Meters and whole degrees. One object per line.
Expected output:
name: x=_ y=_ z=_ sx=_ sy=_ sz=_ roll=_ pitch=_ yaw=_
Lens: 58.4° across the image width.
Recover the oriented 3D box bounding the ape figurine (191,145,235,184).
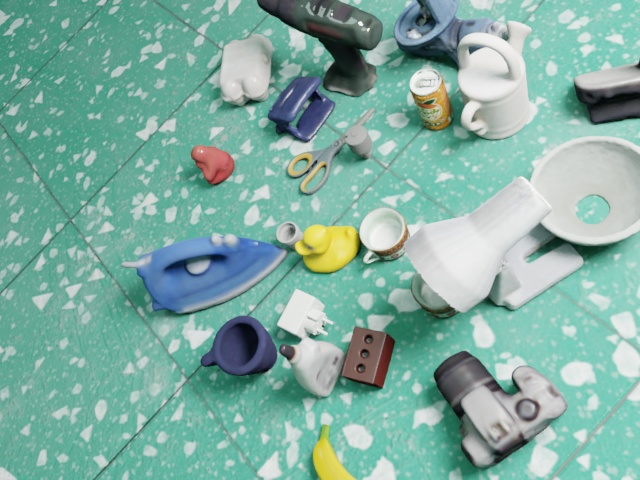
ape figurine: x=-0.213 y=-0.152 z=1.095 sx=0.076 sy=0.092 sz=0.078 roll=-5 pitch=65 yaw=21

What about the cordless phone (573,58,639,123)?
cordless phone: x=0.439 y=-0.257 z=0.807 sx=0.147 sy=0.185 sz=0.094 roll=-10 pitch=64 yaw=19

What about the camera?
camera: x=0.221 y=0.202 z=0.742 sx=0.143 sy=0.101 sz=0.136 roll=-38 pitch=58 yaw=3

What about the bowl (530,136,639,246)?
bowl: x=0.383 y=-0.058 z=0.806 sx=0.167 sy=0.075 sz=0.167 roll=-9 pitch=64 yaw=19

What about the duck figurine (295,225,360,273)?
duck figurine: x=0.009 y=0.003 z=0.933 sx=0.104 sy=0.086 sz=0.077 roll=-24 pitch=60 yaw=12

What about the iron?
iron: x=-0.199 y=0.033 z=0.975 sx=0.258 sy=0.142 sz=0.118 roll=-19 pitch=61 yaw=15

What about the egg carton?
egg carton: x=-0.148 y=-0.348 z=1.170 sx=0.107 sy=0.070 sz=0.150 roll=-8 pitch=64 yaw=20

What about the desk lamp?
desk lamp: x=0.230 y=0.013 z=0.757 sx=0.203 sy=0.214 sz=0.117 roll=-35 pitch=58 yaw=5

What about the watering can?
watering can: x=0.264 y=-0.253 z=0.876 sx=0.100 sy=0.195 sz=0.173 roll=4 pitch=69 yaw=25

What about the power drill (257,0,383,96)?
power drill: x=0.016 y=-0.353 z=1.019 sx=0.228 sy=0.209 sz=0.076 roll=20 pitch=76 yaw=29

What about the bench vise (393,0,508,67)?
bench vise: x=0.206 y=-0.383 z=0.945 sx=0.206 sy=0.220 sz=0.121 roll=5 pitch=69 yaw=25

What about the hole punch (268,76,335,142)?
hole punch: x=-0.045 y=-0.253 z=1.069 sx=0.100 sy=0.091 sz=0.109 roll=30 pitch=81 yaw=31

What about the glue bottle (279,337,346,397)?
glue bottle: x=-0.016 y=0.173 z=0.815 sx=0.037 sy=0.174 sz=0.078 roll=21 pitch=77 yaw=30

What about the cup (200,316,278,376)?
cup: x=-0.119 y=0.180 z=0.902 sx=0.117 sy=0.095 sz=0.091 roll=-26 pitch=60 yaw=11
